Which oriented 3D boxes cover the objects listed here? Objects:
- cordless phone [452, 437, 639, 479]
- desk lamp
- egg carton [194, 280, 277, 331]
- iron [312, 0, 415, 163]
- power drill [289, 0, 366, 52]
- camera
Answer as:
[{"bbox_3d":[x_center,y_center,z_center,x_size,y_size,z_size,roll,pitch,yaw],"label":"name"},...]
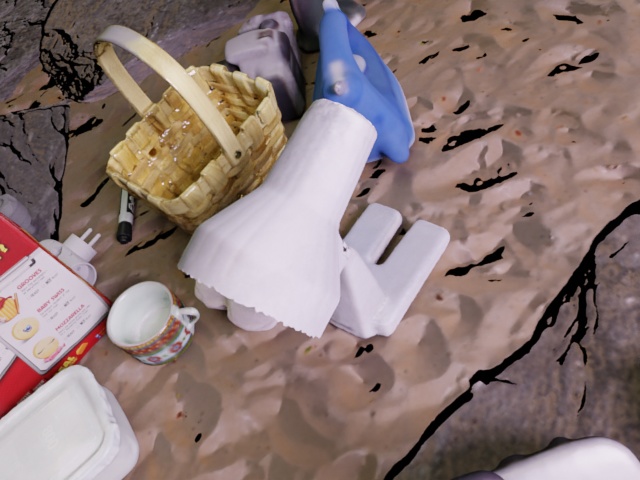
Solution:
[{"bbox_3d":[0.132,0.166,0.340,0.147,0.185,0.094,-27,52,1],"label":"cordless phone"},{"bbox_3d":[0.004,0.002,0.484,0.117,0.214,0.203,23,68,32],"label":"desk lamp"},{"bbox_3d":[-0.053,0.018,0.585,0.107,0.070,0.150,24,68,32],"label":"egg carton"},{"bbox_3d":[0.028,-0.198,0.659,0.118,0.142,0.258,-15,53,11],"label":"iron"},{"bbox_3d":[-0.011,-0.368,0.748,0.075,0.209,0.230,33,73,35],"label":"power drill"},{"bbox_3d":[-0.096,-0.227,0.751,0.136,0.101,0.143,-13,53,12],"label":"camera"}]
